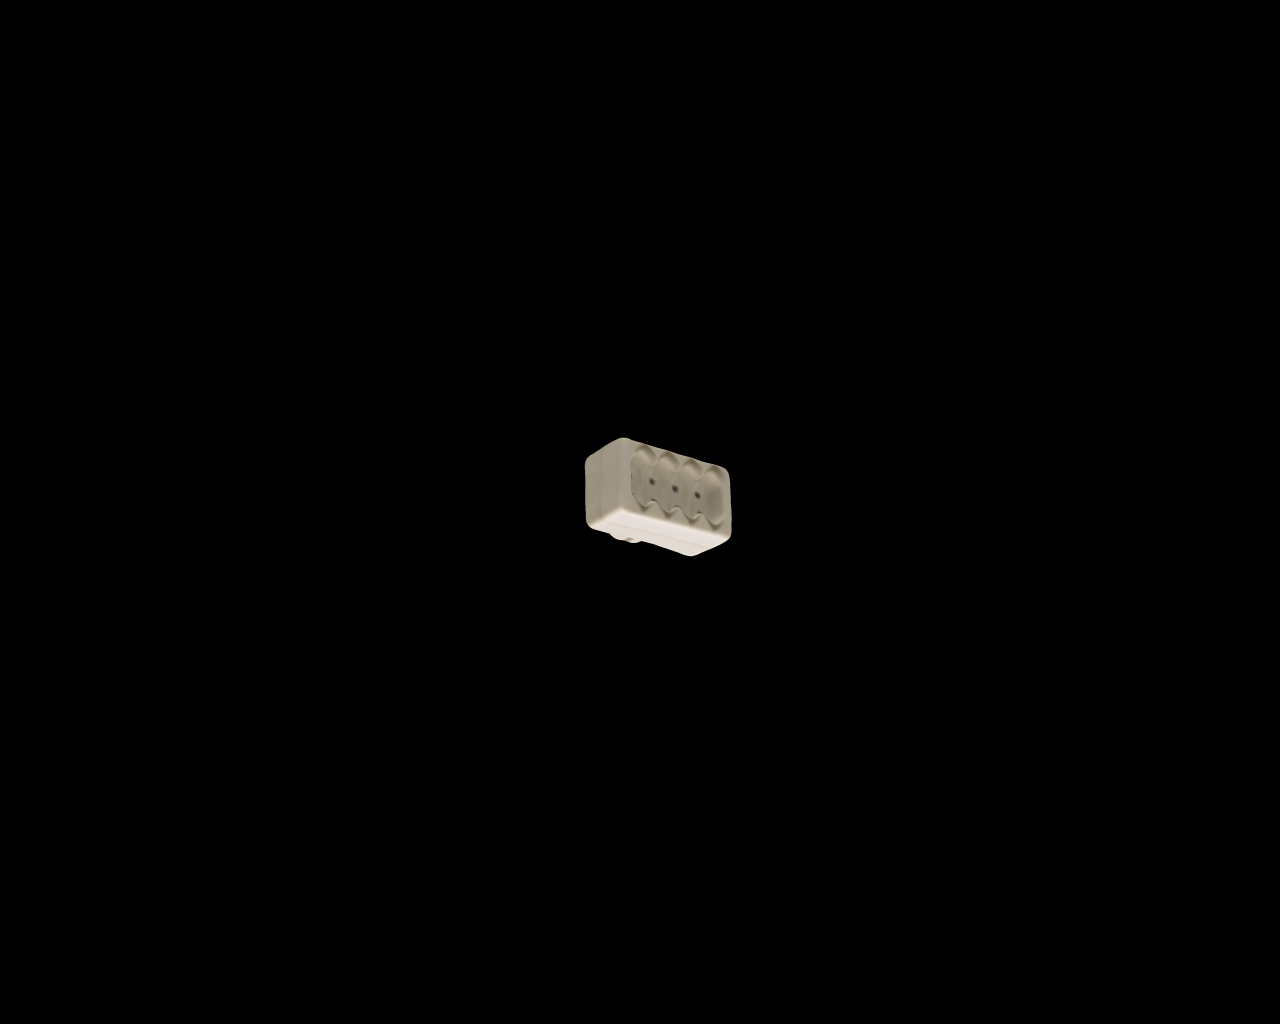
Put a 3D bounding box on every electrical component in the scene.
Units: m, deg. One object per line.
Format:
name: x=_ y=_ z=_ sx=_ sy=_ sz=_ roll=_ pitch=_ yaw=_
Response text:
electrical component: x=0.001 y=-0.003 z=0.650 sx=0.083 sy=0.047 sz=0.075 roll=16 pitch=-27 yaw=-34
